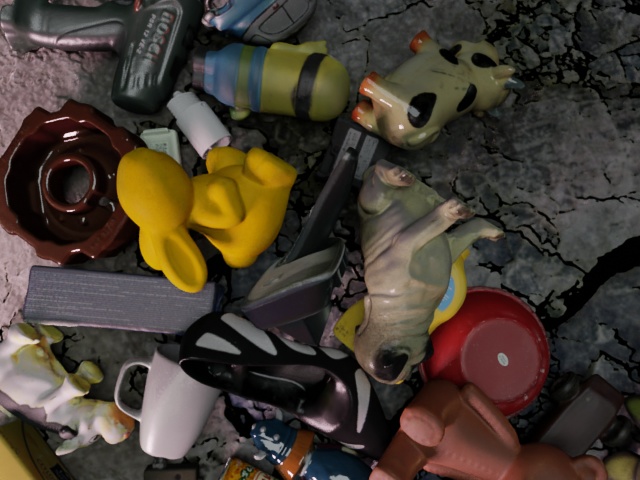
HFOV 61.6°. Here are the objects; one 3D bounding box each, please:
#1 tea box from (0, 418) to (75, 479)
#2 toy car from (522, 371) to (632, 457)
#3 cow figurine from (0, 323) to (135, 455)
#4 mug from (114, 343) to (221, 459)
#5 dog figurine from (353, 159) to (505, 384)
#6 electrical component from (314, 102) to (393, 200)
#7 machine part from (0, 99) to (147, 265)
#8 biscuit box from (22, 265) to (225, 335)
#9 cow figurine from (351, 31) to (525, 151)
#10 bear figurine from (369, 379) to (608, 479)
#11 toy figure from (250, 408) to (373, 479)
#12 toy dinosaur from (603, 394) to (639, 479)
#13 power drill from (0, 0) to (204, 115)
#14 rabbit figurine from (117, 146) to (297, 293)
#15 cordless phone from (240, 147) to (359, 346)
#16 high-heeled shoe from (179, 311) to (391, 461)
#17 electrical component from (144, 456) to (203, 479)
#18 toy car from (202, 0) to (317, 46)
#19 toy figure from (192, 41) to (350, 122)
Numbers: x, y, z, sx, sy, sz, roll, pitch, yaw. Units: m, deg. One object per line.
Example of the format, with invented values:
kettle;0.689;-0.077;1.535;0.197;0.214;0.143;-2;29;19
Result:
tea box;-0.313;0.287;0.564;0.098;0.068;0.169;-40;87;-6
toy car;0.260;0.238;0.607;0.089;0.053;0.202;40;87;12
cow figurine;-0.285;0.173;0.577;0.167;0.068;0.098;43;89;5
mug;-0.163;0.172;0.573;0.109;0.081;0.107;17;89;-27
dog figurine;0.067;0.029;0.554;0.121;0.173;0.190;26;101;-37
electrical component;0.048;-0.111;0.633;0.075;0.048;0.119;26;85;-2
machine part;-0.266;-0.061;0.591;0.179;0.056;0.179;-1;87;9
biscuit box;-0.211;0.069;0.595;0.203;0.059;0.062;6;82;-2
cow figurine;0.142;-0.169;0.610;0.127;0.085;0.195;43;62;8
bear figurine;0.170;0.231;0.535;0.196;0.132;0.120;33;117;20
toy figure;-0.009;0.246;0.588;0.155;0.064;0.057;28;119;7
toy dinosaur;0.371;0.277;0.535;0.105;0.198;0.471;23;84;-1
power drill;-0.243;-0.270;0.625;0.207;0.086;0.232;11;87;-10
rabbit figurine;-0.133;-0.036;0.558;0.122;0.173;0.162;28;99;42
cordless phone;-0.002;-0.002;0.547;0.089;0.146;0.184;24;108;2
high-heeled shoe;-0.028;0.161;0.546;0.249;0.145;0.086;44;116;6
electrical component;-0.162;0.272;0.596;0.063;0.021;0.094;-2;84;-3
toy car;-0.056;-0.282;0.620;0.161;0.109;0.103;-45;108;2
toy figure;-0.056;-0.177;0.614;0.180;0.082;0.089;6;52;-5
